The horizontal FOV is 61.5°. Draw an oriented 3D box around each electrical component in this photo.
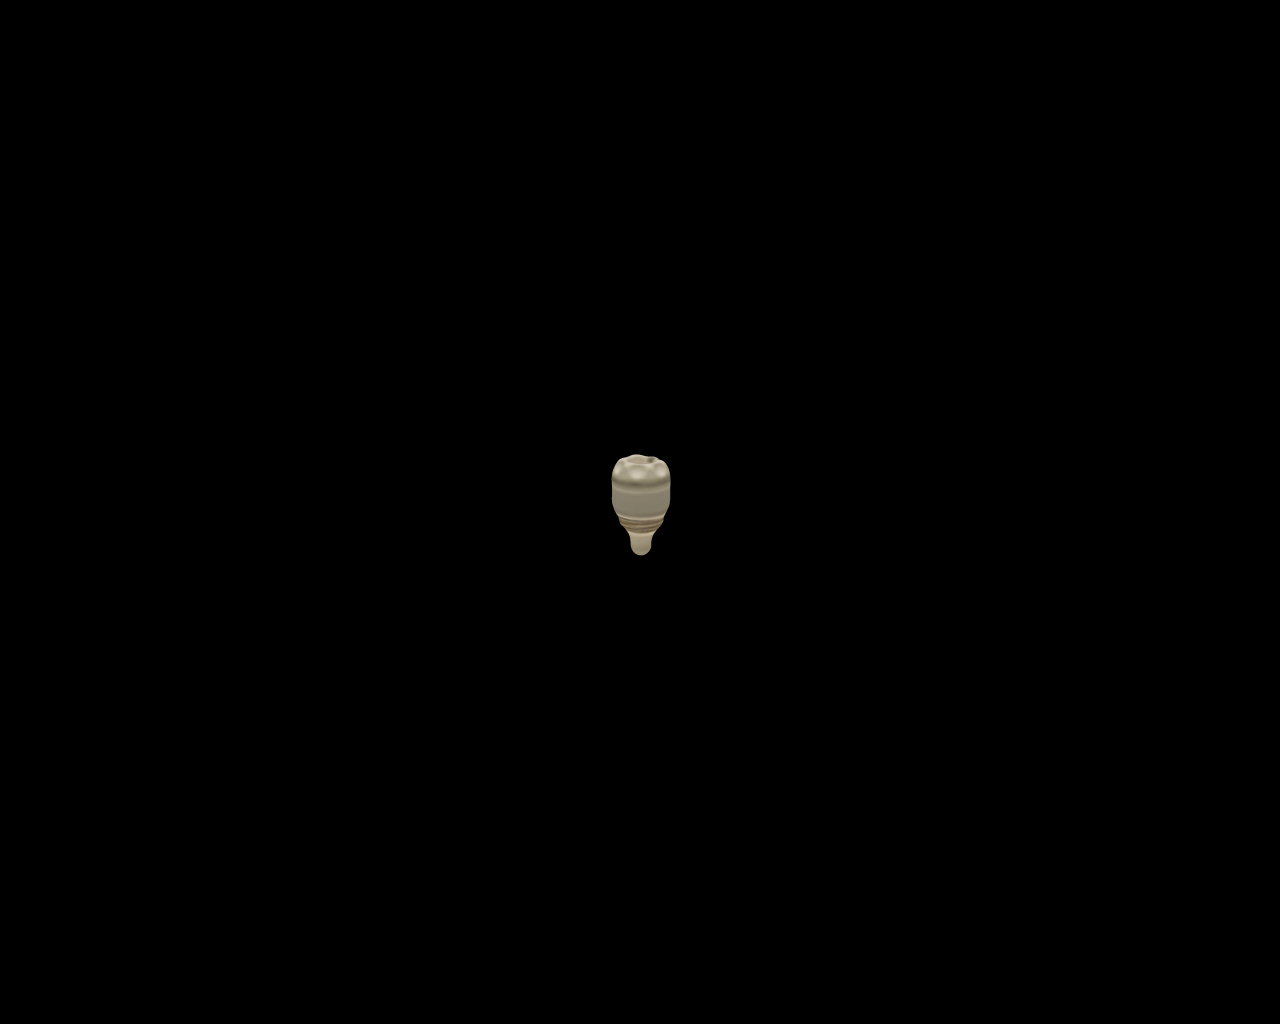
[{"bbox_3d":[0.001,-0.003,0.650,0.035,0.061,0.035,0,18,0],"label":"electrical component"}]
